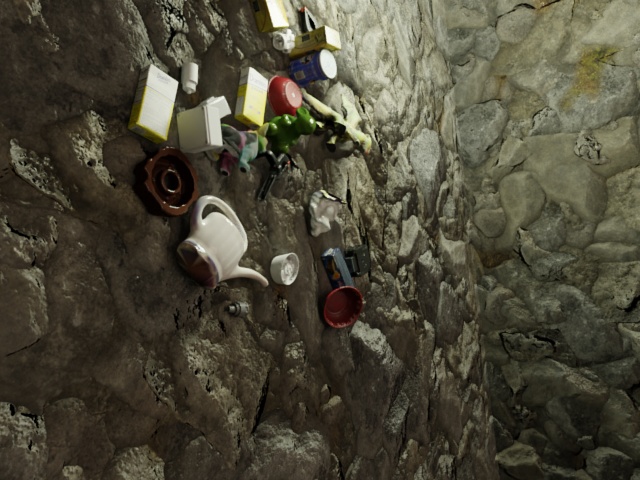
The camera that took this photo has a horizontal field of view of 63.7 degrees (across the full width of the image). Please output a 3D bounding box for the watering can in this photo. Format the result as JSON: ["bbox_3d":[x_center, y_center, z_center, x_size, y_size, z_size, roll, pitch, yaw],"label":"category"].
[{"bbox_3d":[-0.261,0.049,1.403,0.229,0.103,0.342,-54,126,-45],"label":"watering can"}]

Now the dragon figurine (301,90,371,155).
[{"bbox_3d":[0.070,-0.478,2.000,0.405,0.121,0.248,49,38,-21],"label":"dragon figurine"}]

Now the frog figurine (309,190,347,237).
[{"bbox_3d":[0.006,-0.093,1.857,0.158,0.124,0.137,-61,156,11],"label":"frog figurine"}]
